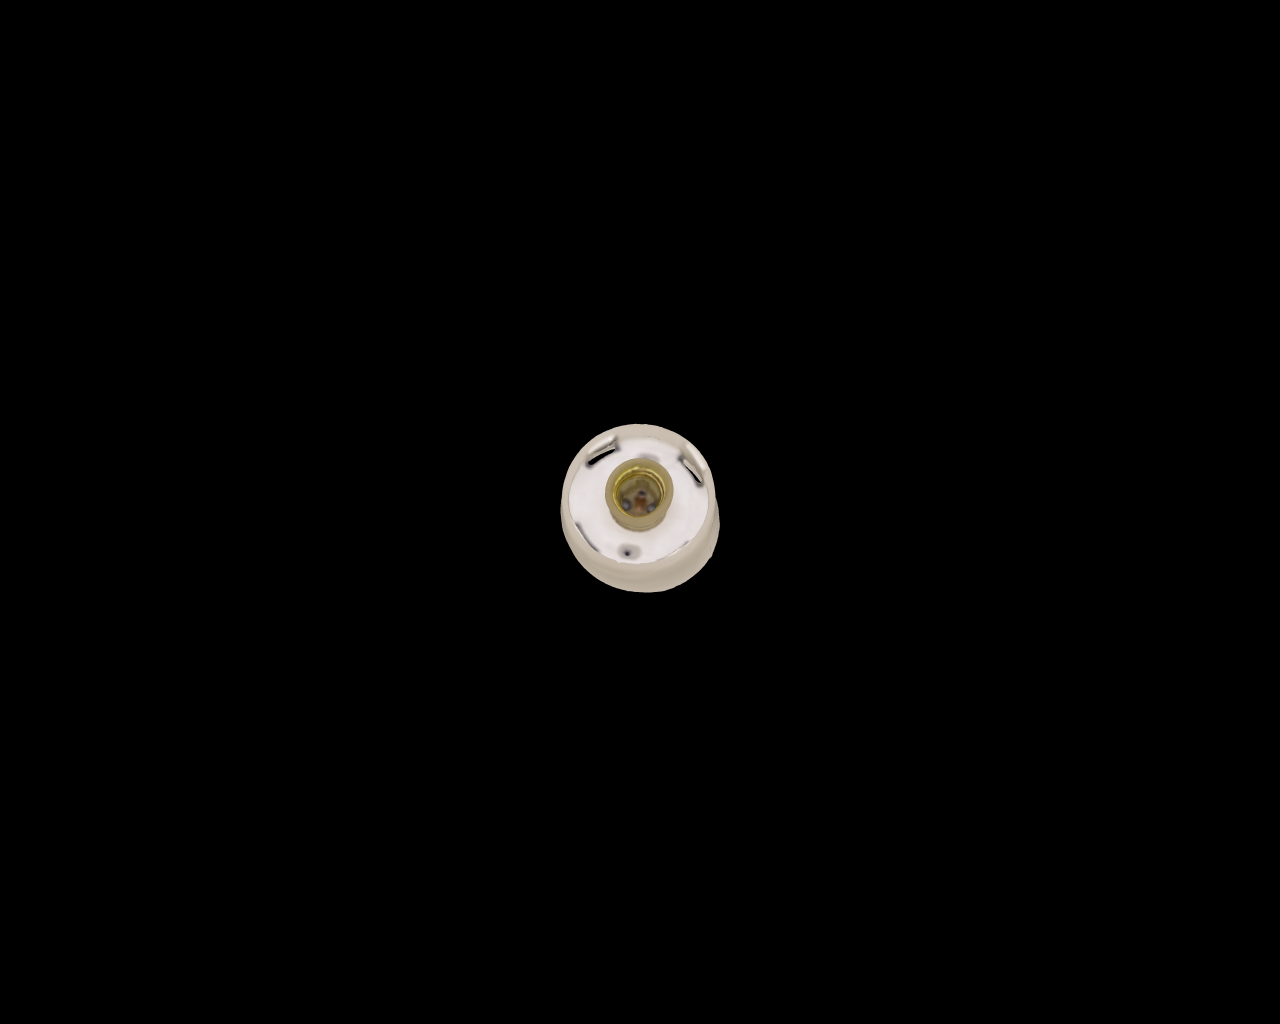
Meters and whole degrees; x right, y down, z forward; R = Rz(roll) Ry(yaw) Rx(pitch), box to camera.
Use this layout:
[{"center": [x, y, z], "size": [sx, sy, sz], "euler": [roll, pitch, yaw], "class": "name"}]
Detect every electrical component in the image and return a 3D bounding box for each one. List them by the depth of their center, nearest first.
[{"center": [0.001, -0.003, 0.650], "size": [0.099, 0.099, 0.064], "euler": [0, -21, 0], "class": "electrical component"}]
